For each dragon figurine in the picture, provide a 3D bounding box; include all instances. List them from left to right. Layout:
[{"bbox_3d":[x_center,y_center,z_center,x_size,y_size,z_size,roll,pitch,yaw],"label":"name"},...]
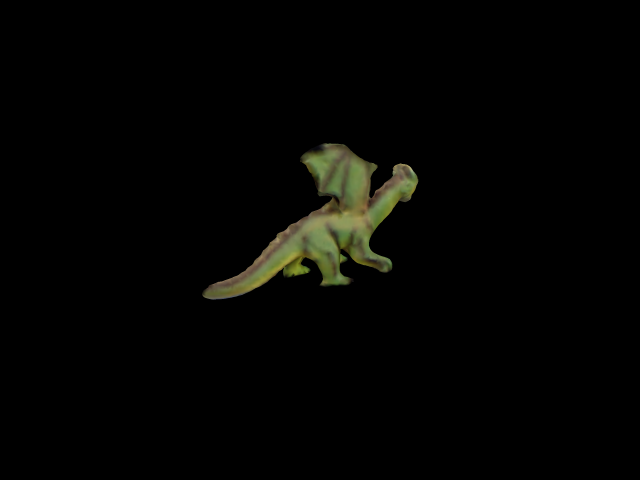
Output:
[{"bbox_3d":[0.003,-0.043,0.850,0.412,0.239,0.123,-12,24,-27],"label":"dragon figurine"}]
